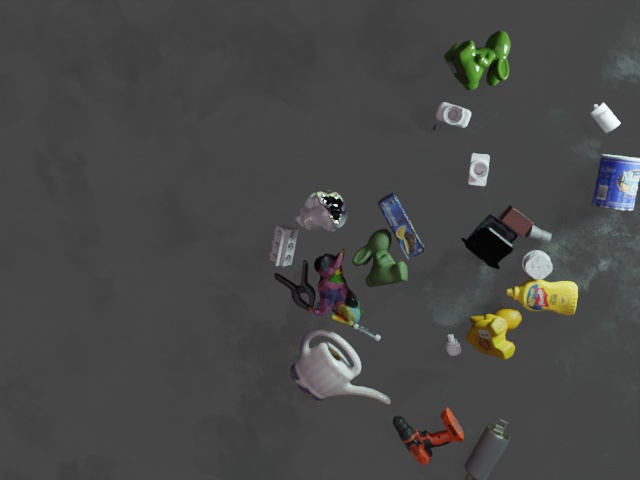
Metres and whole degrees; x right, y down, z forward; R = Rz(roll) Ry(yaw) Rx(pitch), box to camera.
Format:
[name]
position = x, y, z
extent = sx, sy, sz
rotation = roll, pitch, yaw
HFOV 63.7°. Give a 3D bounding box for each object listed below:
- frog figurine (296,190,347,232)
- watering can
[frog figurine]
position = 0.005, -0.082, 1.620
extent = 0.137, 0.125, 0.157
rotation = 44, 142, -7
[watering can]
position = 0.050, 0.451, 1.680
extent = 0.222, 0.105, 0.348
rotation = -41, 90, 17
